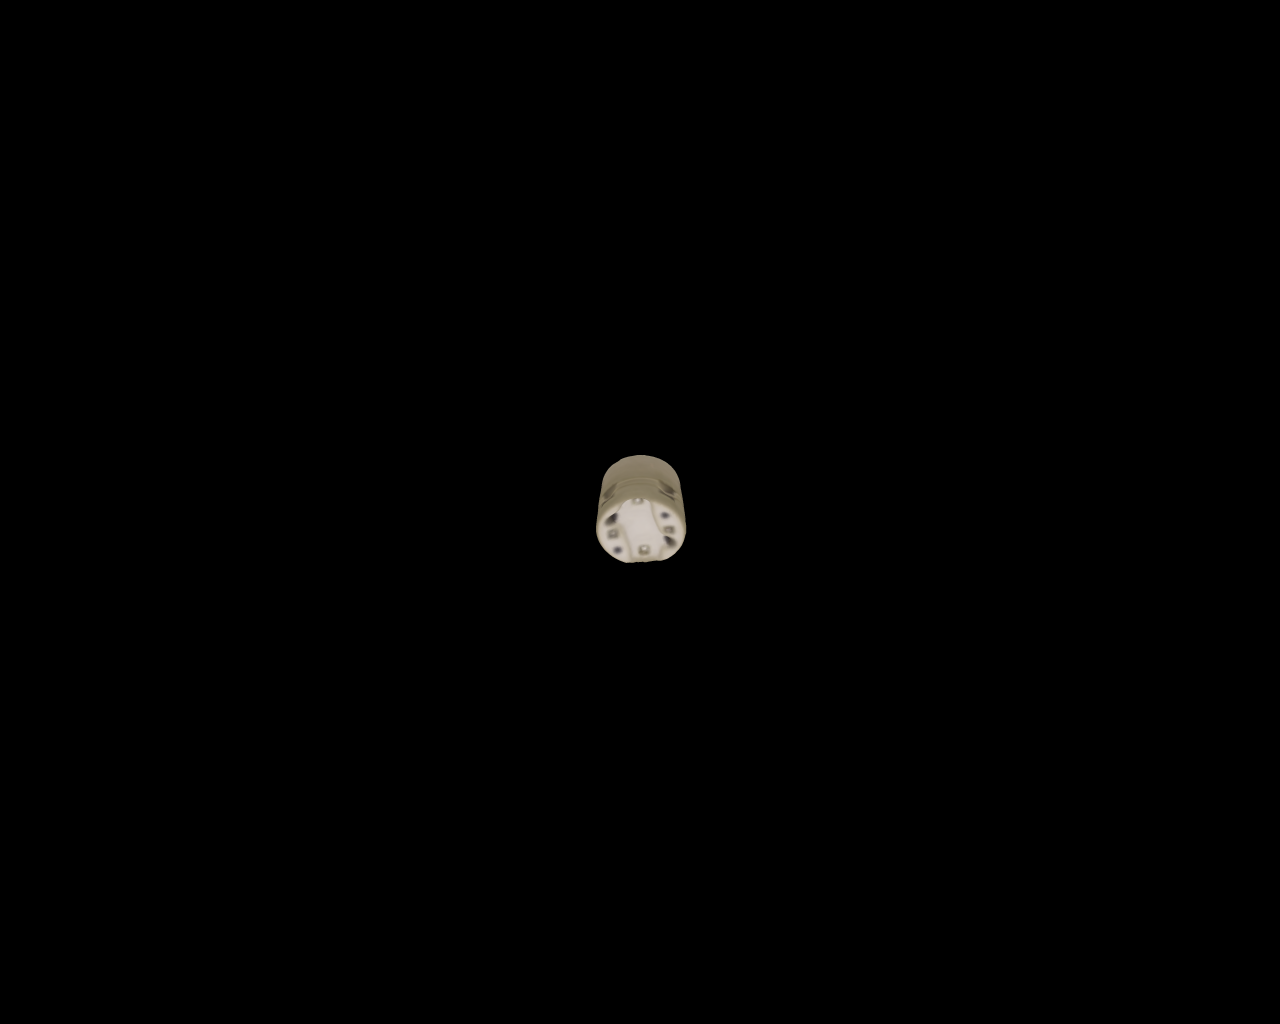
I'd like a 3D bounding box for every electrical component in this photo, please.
[{"bbox_3d":[0.001,-0.003,0.650,0.055,0.055,0.047,0,41,0],"label":"electrical component"}]
